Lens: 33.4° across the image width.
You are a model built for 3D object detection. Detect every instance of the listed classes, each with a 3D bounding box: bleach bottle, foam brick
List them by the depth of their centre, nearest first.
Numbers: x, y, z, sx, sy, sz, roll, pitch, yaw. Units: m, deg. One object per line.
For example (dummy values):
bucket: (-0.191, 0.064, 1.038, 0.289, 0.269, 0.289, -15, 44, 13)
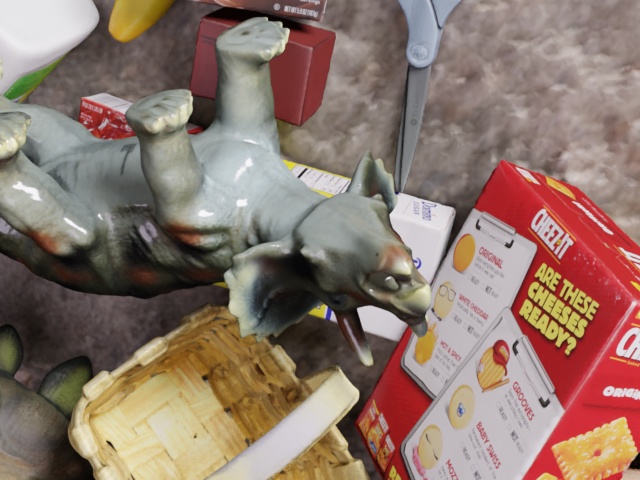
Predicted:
foam brick: (-0.036, -0.113, 0.679, 0.078, 0.051, 0.053, 18, 116, 12)
bleach bottle: (-0.260, -0.087, 0.756, 0.068, 0.102, 0.251, 46, 126, -5)

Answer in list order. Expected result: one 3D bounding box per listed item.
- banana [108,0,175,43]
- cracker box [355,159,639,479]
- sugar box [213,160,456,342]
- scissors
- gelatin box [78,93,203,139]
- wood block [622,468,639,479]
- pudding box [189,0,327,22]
banana: (-0.099, -0.217, 0.658, 0.069, 0.037, 0.198, 4, 119, 1)
cracker box: (0.116, 0.086, 0.634, 0.072, 0.164, 0.214, 15, 114, -26)
sugar box: (-0.005, 0.001, 0.723, 0.176, 0.048, 0.093, 16, 118, 9)
scissors: (0.048, -0.132, 0.660, 0.096, 0.016, 0.202, 29, 120, 8)
gelatin box: (-0.128, -0.054, 0.740, 0.089, 0.030, 0.073, 21, 112, 20)
wood block: (0.219, 0.198, 0.687, 0.206, 0.090, 0.091, 1, 72, 20)
pudding box: (-0.045, -0.186, 0.635, 0.113, 0.039, 0.090, 7, 119, -11)
